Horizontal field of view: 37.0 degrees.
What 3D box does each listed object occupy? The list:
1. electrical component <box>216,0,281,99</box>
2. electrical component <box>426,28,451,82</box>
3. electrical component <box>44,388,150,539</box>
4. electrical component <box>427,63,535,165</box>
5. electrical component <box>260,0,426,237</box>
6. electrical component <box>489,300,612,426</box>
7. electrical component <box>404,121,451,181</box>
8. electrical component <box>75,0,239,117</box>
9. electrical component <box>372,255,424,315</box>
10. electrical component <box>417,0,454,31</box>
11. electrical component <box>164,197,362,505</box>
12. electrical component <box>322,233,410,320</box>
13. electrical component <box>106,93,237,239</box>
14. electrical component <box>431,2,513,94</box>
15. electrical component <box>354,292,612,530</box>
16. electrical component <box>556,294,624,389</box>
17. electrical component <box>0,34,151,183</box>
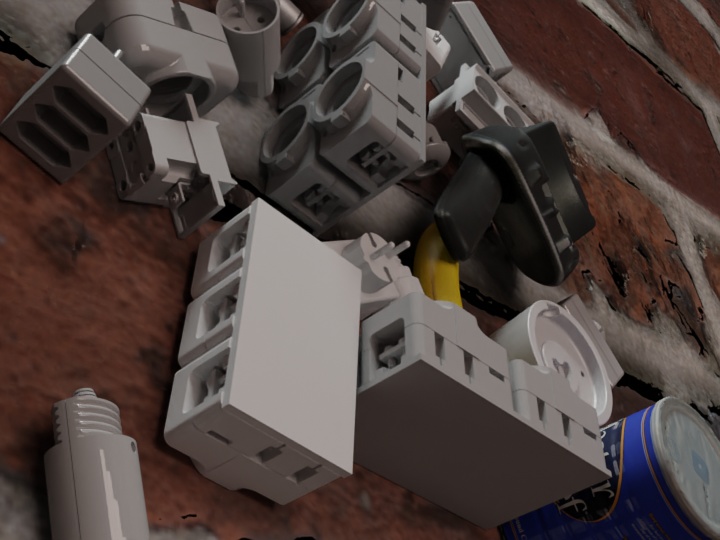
[{"bbox_3d":[-0.078,-0.156,0.763,0.043,0.081,0.043,1,61,-3],"label":"electrical component"},{"bbox_3d":[0.032,-0.208,0.967,0.089,0.050,0.055,47,34,-16],"label":"electrical component"},{"bbox_3d":[-0.126,0.094,0.505,0.043,0.043,0.081,16,50,-46],"label":"electrical component"},{"bbox_3d":[0.123,-0.123,1.005,0.121,0.063,0.078,41,36,-24],"label":"electrical component"},{"bbox_3d":[-0.011,-0.130,0.793,0.060,0.105,0.186,36,38,-30],"label":"electrical component"},{"bbox_3d":[0.144,0.085,0.857,0.108,0.060,0.108,33,39,-33],"label":"electrical component"},{"bbox_3d":[0.045,-0.110,0.908,0.048,0.048,0.062,11,48,-49],"label":"electrical component"},{"bbox_3d":[-0.127,-0.134,0.688,0.095,0.054,0.059,6,58,-51],"label":"electrical component"},{"bbox_3d":[0.024,0.014,0.776,0.040,0.040,0.078,5,59,-51],"label":"electrical component"},{"bbox_3d":[-0.001,-0.276,0.912,0.186,0.060,0.105,24,37,-1],"label":"electrical component"},{"bbox_3d":[-0.054,0.047,0.624,0.089,0.062,0.150,36,38,-31],"label":"electrical component"},{"bbox_3d":[0.000,0.000,0.722,0.066,0.077,0.047,-6,68,-55],"label":"electrical component"},{"bbox_3d":[-0.117,-0.065,0.656,0.064,0.042,0.081,5,58,-47],"label":"electrical component"},{"bbox_3d":[0.096,-0.217,1.049,0.096,0.062,0.061,59,32,3],"label":"electrical component"},{"bbox_3d":[0.062,0.093,0.698,0.186,0.105,0.060,33,39,-33],"label":"electrical component"},{"bbox_3d":[0.195,0.065,0.954,0.083,0.047,0.076,60,32,2],"label":"electrical component"},{"bbox_3d":[-0.155,-0.101,0.612,0.047,0.066,0.076,43,35,-22],"label":"electrical component"}]
